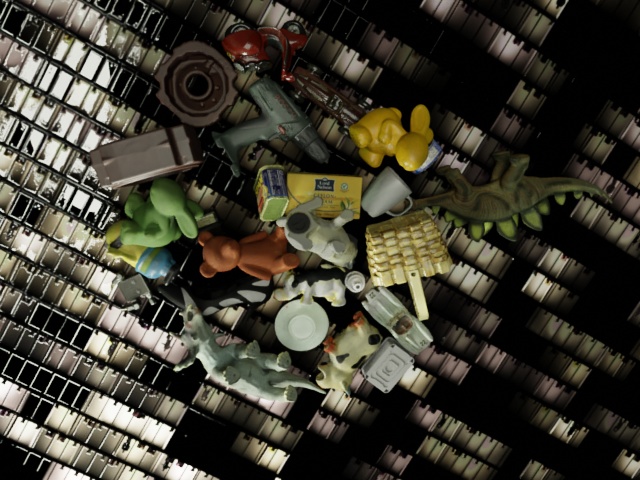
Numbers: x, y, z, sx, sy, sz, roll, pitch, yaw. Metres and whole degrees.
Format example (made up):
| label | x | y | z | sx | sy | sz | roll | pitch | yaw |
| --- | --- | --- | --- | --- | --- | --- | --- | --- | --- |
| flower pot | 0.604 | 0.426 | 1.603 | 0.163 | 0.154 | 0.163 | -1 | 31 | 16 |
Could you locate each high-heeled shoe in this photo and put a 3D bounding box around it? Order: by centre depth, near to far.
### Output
| label | x | y | z | sx | sy | sz | roll | pitch | yaw |
| --- | --- | --- | --- | --- | --- | --- | --- | --- | --- |
| high-heeled shoe | -0.234 | 0.103 | 1.236 | 0.249 | 0.086 | 0.145 | 22 | 95 | -13 |

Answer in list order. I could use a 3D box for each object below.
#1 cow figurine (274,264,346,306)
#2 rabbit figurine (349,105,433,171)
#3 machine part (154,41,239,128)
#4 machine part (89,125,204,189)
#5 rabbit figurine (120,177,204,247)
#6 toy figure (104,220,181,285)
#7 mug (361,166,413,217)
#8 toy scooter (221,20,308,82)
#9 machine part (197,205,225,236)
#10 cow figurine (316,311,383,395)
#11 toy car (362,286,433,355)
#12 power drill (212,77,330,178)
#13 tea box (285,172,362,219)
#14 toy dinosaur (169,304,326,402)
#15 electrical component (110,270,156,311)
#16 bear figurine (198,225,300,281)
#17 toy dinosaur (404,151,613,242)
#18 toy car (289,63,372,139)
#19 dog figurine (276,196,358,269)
| label | x | y | z | sx | sy | sz | roll | pitch | yaw |
| --- | --- | --- | --- | --- | --- | --- | --- | --- | --- |
| cow figurine | -0.023 | 0.103 | 1.254 | 0.167 | 0.068 | 0.098 | 3 | 95 | -8 |
| rabbit figurine | 0.174 | -0.210 | 1.157 | 0.162 | 0.173 | 0.121 | -34 | 136 | -10 |
| machine part | -0.263 | -0.333 | 1.161 | 0.179 | 0.056 | 0.179 | -1 | 99 | -4 |
| machine part | -0.349 | -0.169 | 1.110 | 0.201 | 0.201 | 0.087 | -15 | 98 | -2 |
| rabbit figurine | -0.330 | -0.056 | 1.138 | 0.159 | 0.121 | 0.170 | 23 | 136 | -19 |
| toy figure | -0.397 | 0.026 | 1.208 | 0.180 | 0.082 | 0.089 | 31 | 78 | -2 |
| mug | 0.152 | -0.097 | 1.230 | 0.107 | 0.081 | 0.109 | -40 | 111 | 15 |
| toy scooter | -0.112 | -0.392 | 1.138 | 0.184 | 0.075 | 0.135 | -8 | 79 | -7 |
| machine part | -0.248 | -0.002 | 1.235 | 0.084 | 0.039 | 0.138 | -26 | 100 | -7 |
| cow figurine | 0.068 | 0.281 | 1.291 | 0.195 | 0.085 | 0.127 | -43 | 95 | 4 |
| toy car | 0.187 | 0.191 | 1.292 | 0.073 | 0.056 | 0.201 | -45 | 101 | 5 |
| power drill | -0.116 | -0.221 | 1.181 | 0.207 | 0.086 | 0.232 | -32 | 100 | 6 |
| tea box | 0.007 | -0.102 | 1.218 | 0.170 | 0.068 | 0.098 | 1 | 101 | -4 |
| toy dinosaur | -0.178 | 0.298 | 1.245 | 0.404 | 0.192 | 0.131 | 41 | 60 | -37 |
| electrical component | -0.434 | 0.115 | 1.239 | 0.078 | 0.045 | 0.102 | -19 | 102 | 1 |
| bear figurine | -0.161 | 0.021 | 1.183 | 0.196 | 0.132 | 0.120 | 8 | 63 | -28 |
| toy dinosaur | 0.429 | -0.102 | 1.236 | 0.472 | 0.105 | 0.198 | -10 | 109 | 7 |
| toy car | 0.023 | -0.309 | 1.189 | 0.202 | 0.053 | 0.089 | 35 | 100 | -11 |
| dog figurine | -0.002 | 0.000 | 1.191 | 0.172 | 0.190 | 0.121 | 23 | 73 | 10 |
